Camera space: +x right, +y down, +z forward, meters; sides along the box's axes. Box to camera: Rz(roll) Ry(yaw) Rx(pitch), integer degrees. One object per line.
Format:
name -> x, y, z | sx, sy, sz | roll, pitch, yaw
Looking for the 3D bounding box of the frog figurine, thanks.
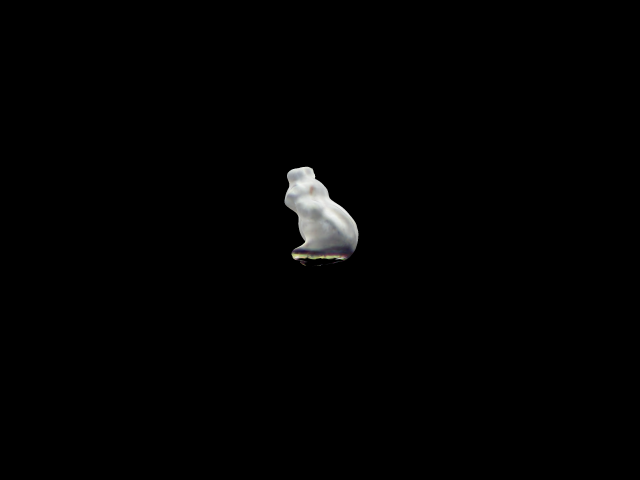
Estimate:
frog figurine -> 0.003, -0.043, 0.850 | 0.122, 0.161, 0.136 | -7, -13, 31
